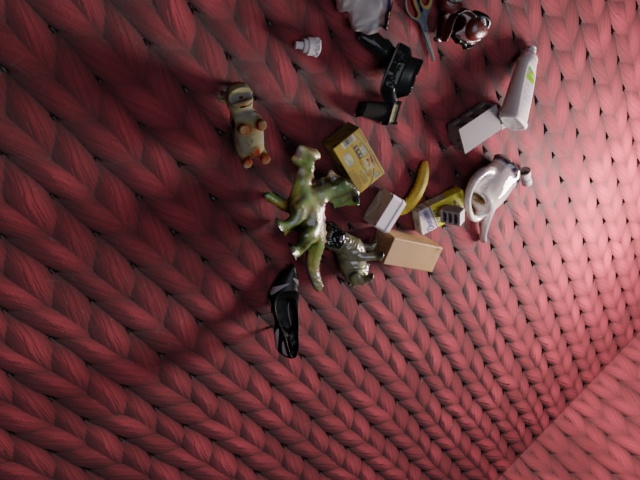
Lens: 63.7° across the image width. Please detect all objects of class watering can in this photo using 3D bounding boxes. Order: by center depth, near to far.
[{"bbox_3d":[0.564,-0.141,1.701,0.105,0.225,0.341,38,-9,38],"label":"watering can"}]

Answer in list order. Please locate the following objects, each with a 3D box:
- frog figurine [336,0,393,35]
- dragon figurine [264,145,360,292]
[{"bbox_3d":[0.095,-0.574,1.244,0.159,0.134,0.125,12,29,4],"label":"frog figurine"},{"bbox_3d":[0.004,-0.069,1.368,0.243,0.403,0.124,-31,30,-6],"label":"dragon figurine"}]
